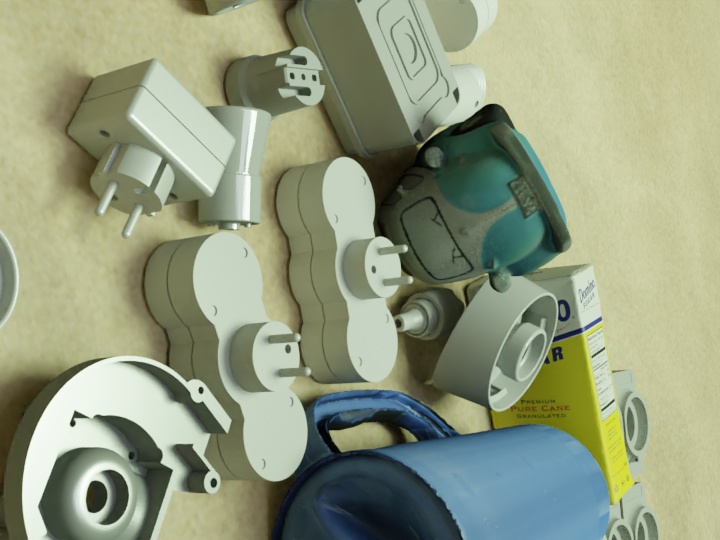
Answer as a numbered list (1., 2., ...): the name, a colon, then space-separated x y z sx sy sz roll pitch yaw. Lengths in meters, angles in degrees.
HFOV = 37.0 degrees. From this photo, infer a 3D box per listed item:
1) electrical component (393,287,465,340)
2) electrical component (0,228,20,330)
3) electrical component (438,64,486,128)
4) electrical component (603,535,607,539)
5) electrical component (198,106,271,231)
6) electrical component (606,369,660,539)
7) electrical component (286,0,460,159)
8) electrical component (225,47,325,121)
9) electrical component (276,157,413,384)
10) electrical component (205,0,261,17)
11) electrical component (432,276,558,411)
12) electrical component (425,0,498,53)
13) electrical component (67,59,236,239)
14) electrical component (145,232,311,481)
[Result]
1. electrical component: 0.044 0.032 0.741 0.061 0.035 0.035 -11 94 -51
2. electrical component: -0.175 0.004 0.428 0.058 0.057 0.078 38 55 -54
3. electrical component: 0.065 -0.128 0.787 0.081 0.043 0.043 -20 101 -53
4. electrical component: 0.156 0.227 0.832 0.047 0.066 0.076 -42 118 -48
5. electrical component: -0.072 -0.055 0.596 0.044 0.044 0.065 4 86 -53
6. electrical component: 0.198 0.181 0.900 0.105 0.060 0.186 -1 85 -53
7. electrical component: 0.010 -0.139 0.704 0.078 0.057 0.113 -50 123 -45
8. electrical component: -0.049 -0.109 0.629 0.040 0.046 0.040 12 75 -52
9. electrical component: 0.000 0.000 0.654 0.052 0.074 0.138 -14 96 -53
10. electrical component: -0.068 -0.176 0.610 0.055 0.055 0.047 -35 109 -50
11. electrical component: 0.093 0.048 0.750 0.099 0.064 0.099 -38 141 -38
12. electrical component: 0.047 -0.221 0.771 0.073 0.052 0.138 -47 121 -46
13. electrical component: -0.110 -0.052 0.538 0.065 0.047 0.076 46 50 -39
14. electrical component: -0.058 0.047 0.569 0.052 0.074 0.138 -31 109 -51
